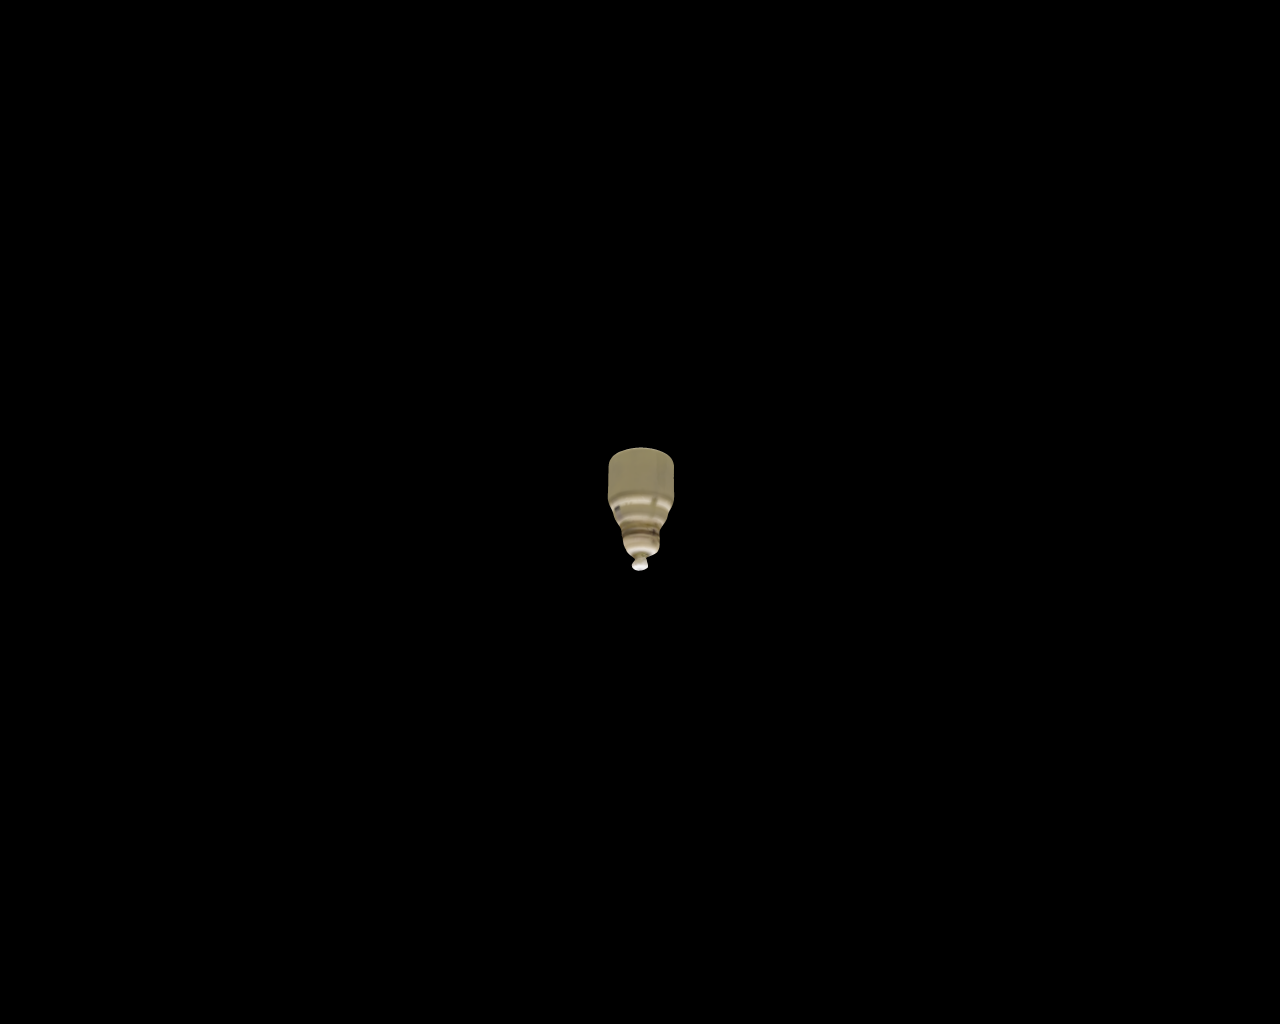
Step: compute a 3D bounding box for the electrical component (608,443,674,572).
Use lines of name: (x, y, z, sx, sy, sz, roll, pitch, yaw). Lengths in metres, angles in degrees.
electrical component: (0.001, -0.003, 0.650, 0.040, 0.078, 0.040, 0, -19, 0)
